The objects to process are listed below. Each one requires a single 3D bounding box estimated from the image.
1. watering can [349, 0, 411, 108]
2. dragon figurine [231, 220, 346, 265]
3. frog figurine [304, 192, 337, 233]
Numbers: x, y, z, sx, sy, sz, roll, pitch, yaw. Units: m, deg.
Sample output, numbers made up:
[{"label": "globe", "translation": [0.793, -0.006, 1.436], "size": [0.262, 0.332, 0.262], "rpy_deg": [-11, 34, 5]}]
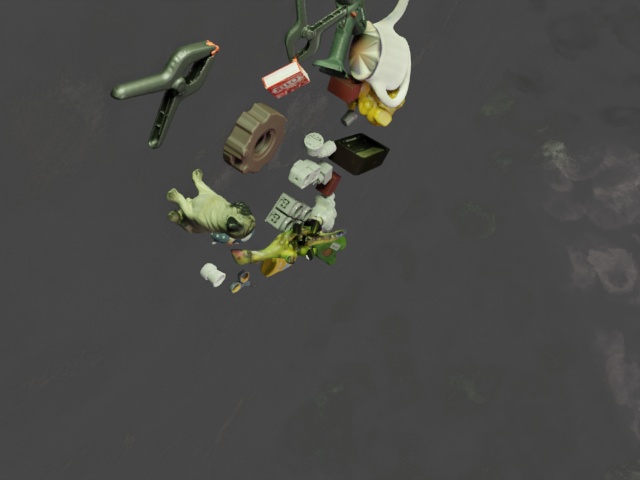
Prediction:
[{"label": "watering can", "translation": [0.179, -0.545, 1.427], "size": [0.224, 0.104, 0.348], "rpy_deg": [1, 90, -46]}, {"label": "dragon figurine", "translation": [-0.113, 0.022, 1.652], "size": [0.241, 0.122, 0.412], "rpy_deg": [-14, 176, 37]}, {"label": "frog figurine", "translation": [0.006, -0.093, 1.855], "size": [0.136, 0.122, 0.163], "rpy_deg": [-25, -159, 46]}]
